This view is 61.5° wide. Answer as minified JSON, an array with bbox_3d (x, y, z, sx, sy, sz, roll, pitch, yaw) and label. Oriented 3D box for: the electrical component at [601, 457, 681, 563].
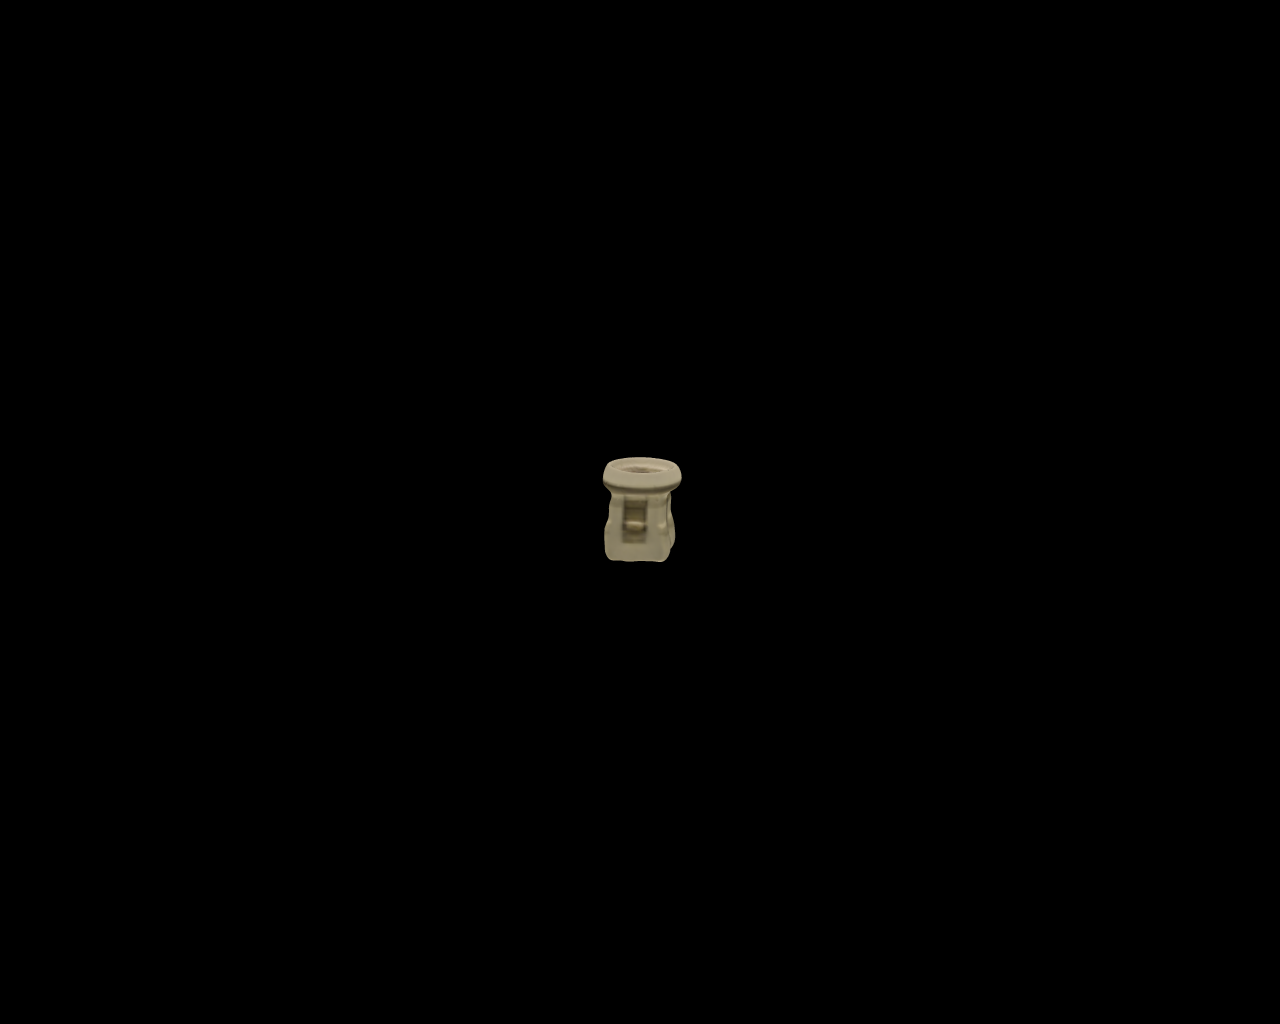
[{"bbox_3d":[0.001,-0.003,0.650,0.048,0.055,0.066,2,14,7],"label":"electrical component"}]
